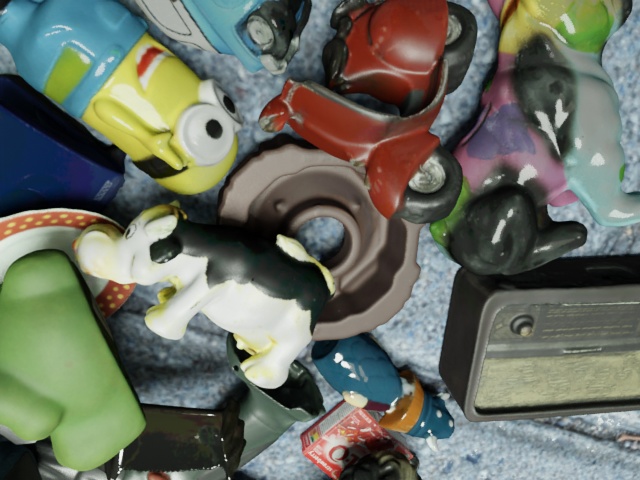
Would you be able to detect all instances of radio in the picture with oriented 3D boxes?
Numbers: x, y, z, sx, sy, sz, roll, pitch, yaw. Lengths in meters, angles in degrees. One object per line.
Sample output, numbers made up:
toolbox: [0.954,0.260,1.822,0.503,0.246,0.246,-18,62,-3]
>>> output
radio: [0.235,0.088,0.499,0.230,0.073,0.131,-2,109,-10]

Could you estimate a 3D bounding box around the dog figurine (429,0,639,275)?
dog figurine: [0.148,-0.103,0.404,0.192,0.108,0.219,-24,107,2]

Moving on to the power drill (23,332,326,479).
power drill: [-0.113,0.172,0.467,0.232,0.086,0.207,39,95,-17]

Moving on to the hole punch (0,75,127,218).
hole punch: [-0.212,-0.038,0.373,0.115,0.092,0.142,40,95,-24]

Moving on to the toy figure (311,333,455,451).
toy figure: [0.061,0.135,0.494,0.154,0.058,0.064,41,77,-17]

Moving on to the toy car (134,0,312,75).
toy car: [-0.074,-0.182,0.346,0.103,0.109,0.161,-11,125,19]

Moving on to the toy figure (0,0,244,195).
toy figure: [-0.132,-0.105,0.363,0.180,0.089,0.082,35,73,-20]

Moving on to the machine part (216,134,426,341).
machine part: [-0.001,-0.001,0.438,0.179,0.056,0.179,-3,111,-9]

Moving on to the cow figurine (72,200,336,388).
cow figurine: [-0.073,0.021,0.365,0.167,0.068,0.098,34,98,-21]

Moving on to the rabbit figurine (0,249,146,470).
rabbit figurine: [-0.210,0.085,0.311,0.170,0.121,0.158,-26,140,-20]

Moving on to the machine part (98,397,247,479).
machine part: [-0.126,0.144,0.406,0.139,0.039,0.084,5,96,4]

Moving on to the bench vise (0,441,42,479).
bench vise: [-0.288,0.219,0.324,0.241,0.224,0.128,-21,111,-4]

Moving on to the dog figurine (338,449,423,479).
dog figurine: [0.014,0.288,0.496,0.121,0.172,0.190,45,63,-3]

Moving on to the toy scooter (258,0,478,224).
toy scooter: [0.033,-0.104,0.369,0.135,0.075,0.184,12,68,-4]
